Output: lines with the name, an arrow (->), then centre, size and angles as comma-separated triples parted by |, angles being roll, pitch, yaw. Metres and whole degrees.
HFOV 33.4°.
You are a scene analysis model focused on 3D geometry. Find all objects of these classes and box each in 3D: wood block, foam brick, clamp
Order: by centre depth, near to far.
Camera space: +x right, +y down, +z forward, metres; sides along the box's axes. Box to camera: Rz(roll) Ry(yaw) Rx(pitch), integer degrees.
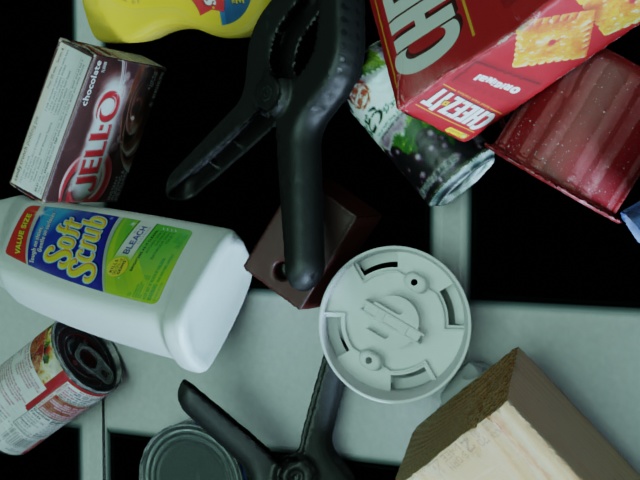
wood block -> 0.149, 0.177, 0.623 | 0.090, 0.090, 0.206 | -43, 91, 20
clamp -> -0.017, -0.081, 0.681 | 0.165, 0.036, 0.210 | 41, 112, 41
foam brick -> -0.005, 0.001, 0.722 | 0.053, 0.051, 0.078 | 36, 107, 18
clamp -> -0.029, 0.156, 0.735 | 0.120, 0.039, 0.171 | -8, 89, 2

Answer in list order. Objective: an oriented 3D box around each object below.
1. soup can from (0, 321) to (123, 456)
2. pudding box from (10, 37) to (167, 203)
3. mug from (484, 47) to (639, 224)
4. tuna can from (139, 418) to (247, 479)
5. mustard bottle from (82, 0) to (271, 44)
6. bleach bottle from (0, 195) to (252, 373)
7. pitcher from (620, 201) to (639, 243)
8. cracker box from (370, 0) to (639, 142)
soup can -> -0.209, 0.111, 0.809 | 0.102, 0.068, 0.068 | -36, 80, 21
pudding box -> -0.165, -0.082, 0.764 | 0.039, 0.089, 0.113 | 25, 102, 20
mug -> 0.152, -0.073, 0.638 | 0.081, 0.093, 0.117 | -60, 35, 10
tuna can -> -0.087, 0.173, 0.779 | 0.086, 0.033, 0.086 | 2, 94, 23
mustard bottle -> -0.072, -0.187, 0.734 | 0.192, 0.058, 0.096 | 2, 100, 22
bleach bottle -> -0.180, 0.021, 0.778 | 0.251, 0.068, 0.102 | 10, 54, 23
pitcher -> 0.269, -0.092, 0.562 | 0.145, 0.149, 0.243 | 12, 94, 50
cracker box -> 0.121, -0.181, 0.590 | 0.214, 0.072, 0.164 | -33, 54, 35
